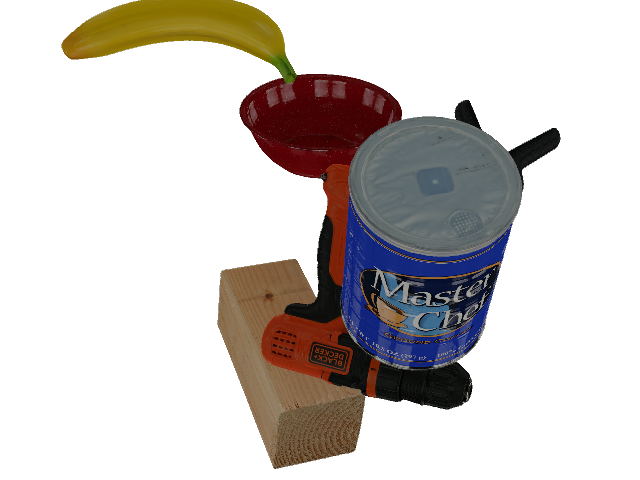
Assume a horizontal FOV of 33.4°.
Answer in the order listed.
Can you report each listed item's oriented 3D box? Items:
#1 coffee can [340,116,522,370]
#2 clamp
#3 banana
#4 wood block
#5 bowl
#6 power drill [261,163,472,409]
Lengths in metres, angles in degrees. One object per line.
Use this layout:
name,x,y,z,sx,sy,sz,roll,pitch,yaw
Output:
coffee can,0.066,0.005,0.684,0.103,0.103,0.140,0,-36,-2
clamp,0.178,-0.088,1.159,0.120,0.039,0.171,22,49,19
banana,-0.115,-0.176,0.900,0.198,0.069,0.037,5,-34,-1
wood block,-0.035,0.123,1.114,0.090,0.090,0.206,-9,42,-18
bowl,-0.001,-0.109,1.074,0.162,0.055,0.162,1,35,-1
power drill,0.052,0.038,0.896,0.184,0.187,0.057,13,0,16
